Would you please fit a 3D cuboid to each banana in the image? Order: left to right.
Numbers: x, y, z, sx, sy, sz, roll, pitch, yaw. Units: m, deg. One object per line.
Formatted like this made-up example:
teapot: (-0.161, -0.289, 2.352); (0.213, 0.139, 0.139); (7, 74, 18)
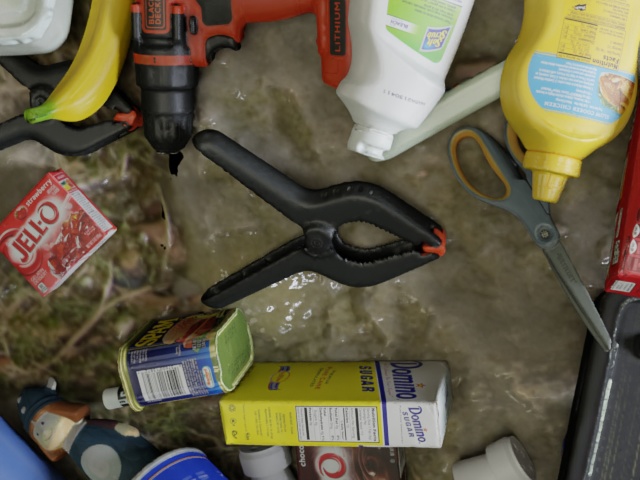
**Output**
banana: (-0.173, -0.173, 0.842); (0.037, 0.069, 0.198); (14, 82, 18)

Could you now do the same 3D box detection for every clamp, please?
clamp: (-0.235, -0.105, 0.894); (0.171, 0.039, 0.120); (19, 104, 10)
clamp: (-0.006, 0.001, 0.864); (0.210, 0.036, 0.165); (11, 124, 3)

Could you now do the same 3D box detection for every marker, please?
marker: (-0.135, 0.131, 0.944); (0.121, 0.020, 0.020); (-12, 101, 16)

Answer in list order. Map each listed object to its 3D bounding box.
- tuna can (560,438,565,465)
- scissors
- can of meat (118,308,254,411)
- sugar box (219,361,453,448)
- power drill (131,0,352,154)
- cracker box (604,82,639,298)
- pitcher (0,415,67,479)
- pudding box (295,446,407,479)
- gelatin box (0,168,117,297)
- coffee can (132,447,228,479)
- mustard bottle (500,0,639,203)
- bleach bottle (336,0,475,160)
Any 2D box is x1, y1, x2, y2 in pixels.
tuna can: (0.238, 0.180, 0.861); (0.086, 0.033, 0.086); (3, 105, 12)
scissors: (0.178, -0.022, 0.797); (0.096, 0.016, 0.202); (-44, 69, 8)
can of meat: (-0.108, 0.096, 0.886); (0.084, 0.102, 0.057); (-10, 102, 13)
sugar box: (0.016, 0.132, 0.870); (0.176, 0.093, 0.048); (-5, 104, 13)
power drill: (-0.057, -0.154, 0.831); (0.188, 0.057, 0.184); (4, 107, 12)
cracker box: (0.319, -0.028, 0.737); (0.214, 0.072, 0.164); (11, 80, 11)
pitcher: (-0.336, 0.204, 0.963); (0.243, 0.149, 0.145); (42, 94, -4)
pudding box: (0.028, 0.204, 0.914); (0.090, 0.039, 0.113); (-2, 104, 14)
gelatin box: (-0.233, -0.006, 0.926); (0.089, 0.030, 0.073); (-41, 92, 19)
coffee can: (-0.094, 0.257, 0.894); (0.140, 0.102, 0.103); (37, 112, 34)
mustard bottle: (0.179, -0.121, 0.756); (0.096, 0.058, 0.191); (10, 92, -14)
bleach bottle: (0.062, -0.183, 0.760); (0.102, 0.068, 0.251); (15, 97, -18)
